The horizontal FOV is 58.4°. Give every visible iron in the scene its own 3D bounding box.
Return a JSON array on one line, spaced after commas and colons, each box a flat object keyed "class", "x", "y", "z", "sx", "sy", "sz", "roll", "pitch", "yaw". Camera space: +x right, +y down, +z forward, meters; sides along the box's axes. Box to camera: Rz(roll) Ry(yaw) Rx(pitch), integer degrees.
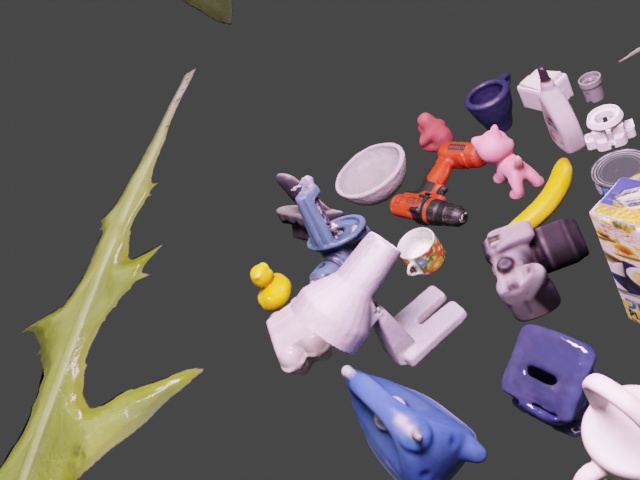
[{"class": "iron", "x": 0.092, "y": 0.234, "z": 0.781, "sx": 0.119, "sy": 0.142, "sz": 0.257, "roll": -46, "pitch": 35, "yaw": -10}]

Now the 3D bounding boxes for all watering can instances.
[{"class": "watering can", "x": 0.321, "y": 0.191, "z": 0.573, "sx": 0.100, "sy": 0.195, "sz": 0.173, "roll": 13, "pitch": 59, "yaw": 49}]

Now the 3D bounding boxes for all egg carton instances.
[{"class": "egg carton", "x": -0.036, "y": 0.171, "z": 1.038, "sx": 0.107, "sy": 0.070, "sz": 0.150, "roll": -36, "pitch": 34, "yaw": 3}]

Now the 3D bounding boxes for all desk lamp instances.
[{"class": "desk lamp", "x": 0.086, "y": 0.100, "z": 0.878, "sx": 0.203, "sy": 0.214, "sz": 0.117, "roll": -42, "pitch": 34, "yaw": -4}]

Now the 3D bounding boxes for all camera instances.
[{"class": "camera", "x": 0.322, "y": 0.024, "z": 0.849, "sx": 0.136, "sy": 0.101, "sz": 0.143, "roll": -24, "pitch": 37, "yaw": 20}]

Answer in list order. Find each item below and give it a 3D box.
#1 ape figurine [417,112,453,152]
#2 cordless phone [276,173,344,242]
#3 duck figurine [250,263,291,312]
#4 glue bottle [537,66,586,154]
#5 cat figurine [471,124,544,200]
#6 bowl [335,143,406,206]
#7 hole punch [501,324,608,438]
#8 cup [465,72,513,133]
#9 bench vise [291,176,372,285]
[{"class": "ape figurine", "x": 0.241, "y": -0.237, "z": 1.235, "sx": 0.078, "sy": 0.092, "sz": 0.076, "roll": -41, "pitch": 34, "yaw": -4}, {"class": "cordless phone", "x": -0.049, "y": -0.085, "z": 1.242, "sx": 0.147, "sy": 0.186, "sz": 0.094, "roll": 9, "pitch": 56, "yaw": 47}, {"class": "duck figurine", "x": -0.110, "y": 0.091, "z": 1.184, "sx": 0.077, "sy": 0.086, "sz": 0.104, "roll": -28, "pitch": 35, "yaw": 15}, {"class": "glue bottle", "x": 0.410, "y": -0.233, "z": 1.000, "sx": 0.037, "sy": 0.174, "sz": 0.078, "roll": -33, "pitch": 35, "yaw": 9}, {"class": "cat figurine", "x": 0.330, "y": -0.151, "z": 1.029, "sx": 0.067, "sy": 0.118, "sz": 0.127, "roll": -35, "pitch": 34, "yaw": 5}, {"class": "bowl", "x": 0.121, "y": -0.129, "z": 1.235, "sx": 0.167, "sy": 0.075, "sz": 0.167, "roll": -24, "pitch": 37, "yaw": 20}, {"class": "hole punch", "x": 0.289, "y": 0.174, "z": 0.715, "sx": 0.101, "sy": 0.091, "sz": 0.108, "roll": -50, "pitch": 36, "yaw": -16}, {"class": "cup", "x": 0.359, "y": -0.273, "z": 1.163, "sx": 0.118, "sy": 0.095, "sz": 0.091, "roll": -49, "pitch": 35, "yaw": -15}, {"class": "bench vise", "x": 0.020, "y": 0.000, "z": 1.049, "sx": 0.121, "sy": 0.220, "sz": 0.207, "roll": -22, "pitch": 37, "yaw": 22}]
